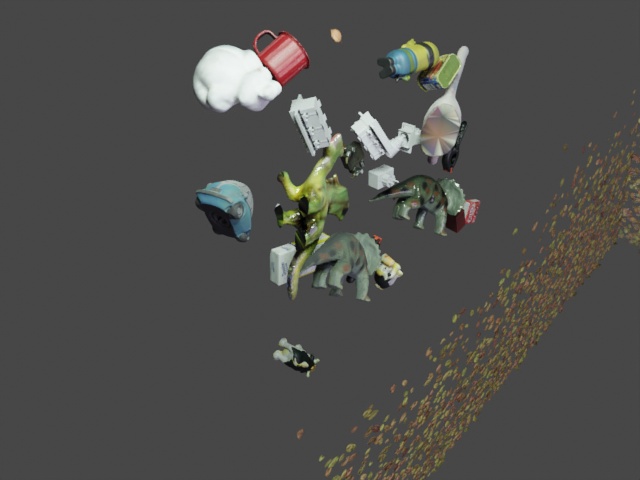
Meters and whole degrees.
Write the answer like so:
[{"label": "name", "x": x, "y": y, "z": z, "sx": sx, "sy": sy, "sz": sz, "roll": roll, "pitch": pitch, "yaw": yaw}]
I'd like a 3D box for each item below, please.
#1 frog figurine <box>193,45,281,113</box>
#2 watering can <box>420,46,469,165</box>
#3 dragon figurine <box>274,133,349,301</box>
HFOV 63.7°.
[{"label": "frog figurine", "x": -0.158, "y": -0.295, "z": 0.970, "sx": 0.139, "sy": 0.161, "sz": 0.120, "roll": -45, "pitch": 136, "yaw": -17}, {"label": "watering can", "x": 0.360, "y": -0.373, "z": 1.477, "sx": 0.228, "sy": 0.104, "sz": 0.341, "roll": -56, "pitch": 159, "yaw": -63}, {"label": "dragon figurine", "x": 0.004, "y": -0.066, "z": 1.302, "sx": 0.245, "sy": 0.123, "sz": 0.404, "roll": -18, "pitch": 120, "yaw": -46}]
